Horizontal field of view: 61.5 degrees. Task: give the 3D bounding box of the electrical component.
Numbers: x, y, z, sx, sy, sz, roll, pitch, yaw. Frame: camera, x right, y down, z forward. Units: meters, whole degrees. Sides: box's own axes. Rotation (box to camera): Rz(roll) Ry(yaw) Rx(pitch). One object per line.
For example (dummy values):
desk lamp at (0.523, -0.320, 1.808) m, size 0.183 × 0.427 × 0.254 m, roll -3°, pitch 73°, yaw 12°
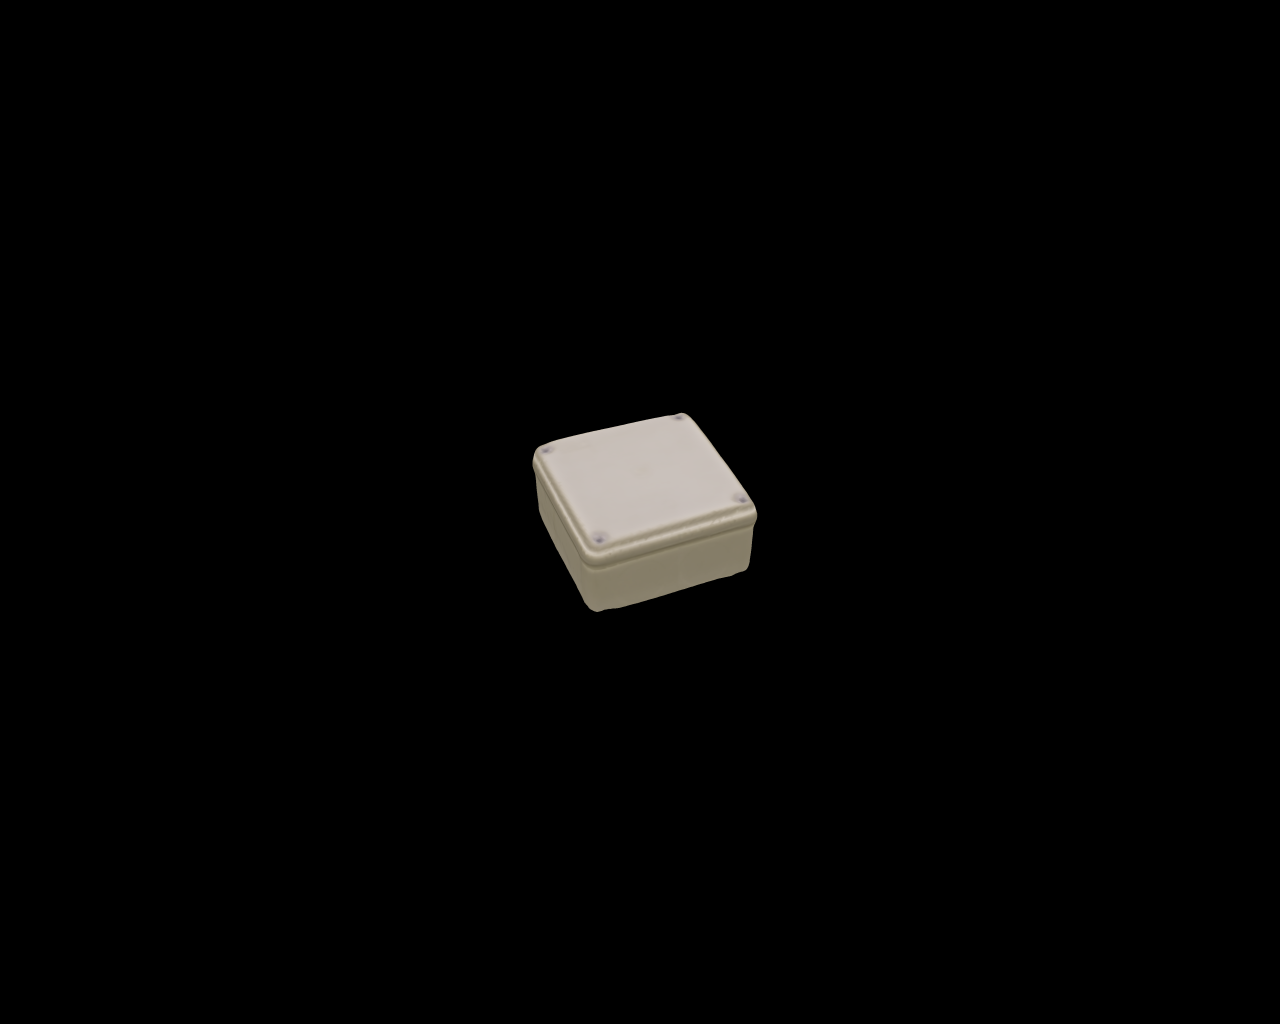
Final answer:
electrical component at (0.001, -0.003, 0.650) m, size 0.109 × 0.056 × 0.109 m, roll -14°, pitch 42°, yaw -16°
